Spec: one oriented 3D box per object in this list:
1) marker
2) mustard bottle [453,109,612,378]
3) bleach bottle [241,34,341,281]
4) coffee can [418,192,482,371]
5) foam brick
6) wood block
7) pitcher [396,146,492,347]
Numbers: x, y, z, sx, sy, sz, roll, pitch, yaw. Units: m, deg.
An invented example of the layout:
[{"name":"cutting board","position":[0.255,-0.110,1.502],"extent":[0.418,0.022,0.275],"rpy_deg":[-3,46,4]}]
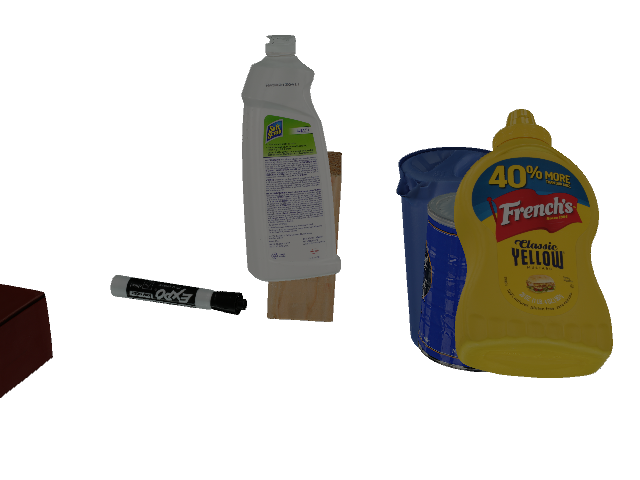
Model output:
[{"name":"marker","position":[-0.119,0.046,0.901],"extent":[0.121,0.020,0.020],"rpy_deg":[7,2,17]},{"name":"mustard bottle","position":[0.138,-0.006,0.714],"extent":[0.096,0.191,0.058],"rpy_deg":[4,-30,-1]},{"name":"bleach bottle","position":[-0.031,-0.087,1.116],"extent":[0.102,0.251,0.068],"rpy_deg":[-6,16,-21]},{"name":"coffee can","position":[0.146,0.036,0.988],"extent":[0.103,0.140,0.103],"rpy_deg":[2,20,-1]},{"name":"foam brick","position":[-0.226,0.069,0.719],"extent":[0.053,0.051,0.078],"rpy_deg":[9,28,25]},{"name":"wood block","position":[-0.022,-0.007,1.397],"extent":[0.090,0.206,0.091],"rpy_deg":[3,25,-1]},{"name":"pitcher","position":[0.171,0.012,1.302],"extent":[0.149,0.243,0.145],"rpy_deg":[1,23,9]}]
